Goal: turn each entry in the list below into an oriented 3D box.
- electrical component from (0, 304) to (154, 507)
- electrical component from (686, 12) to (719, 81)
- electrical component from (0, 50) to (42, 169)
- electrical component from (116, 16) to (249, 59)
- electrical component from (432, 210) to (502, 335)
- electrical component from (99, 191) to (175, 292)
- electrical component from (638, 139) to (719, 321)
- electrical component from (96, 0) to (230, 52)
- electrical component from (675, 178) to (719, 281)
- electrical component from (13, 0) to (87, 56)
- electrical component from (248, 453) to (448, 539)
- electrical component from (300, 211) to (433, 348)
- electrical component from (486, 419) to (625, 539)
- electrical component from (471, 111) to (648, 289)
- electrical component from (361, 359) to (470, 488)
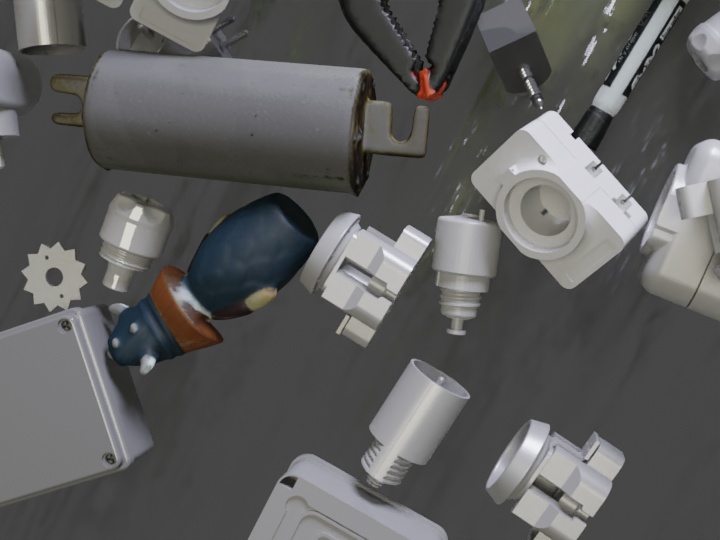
[{"bbox_3d":[-0.208,0.089,0.712,0.109,0.056,0.108,-18,90,11],"label":"electrical component"},{"bbox_3d":[0.224,-0.140,0.626,0.061,0.035,0.035,-36,87,9],"label":"electrical component"},{"bbox_3d":[-0.241,-0.105,0.694,0.043,0.077,0.079,-5,93,11],"label":"electrical component"},{"bbox_3d":[-0.116,-0.152,0.754,0.079,0.077,0.043,-26,61,15],"label":"electrical component"},{"bbox_3d":[0.064,0.001,0.662,0.040,0.040,0.078,8,95,10],"label":"electrical component"},{"bbox_3d":[-0.149,-0.017,0.701,0.043,0.043,0.062,24,99,8],"label":"electrical component"},{"bbox_3d":[0.202,-0.025,0.627,0.059,0.054,0.095,23,98,8],"label":"electrical component"},{"bbox_3d":[-0.097,-0.235,0.627,0.105,0.060,0.186,27,114,-13],"label":"electrical component"},{"bbox_3d":[0.213,-0.024,0.568,0.078,0.058,0.057,-12,89,11],"label":"electrical component"},{"bbox_3d":[-0.204,-0.183,0.699,0.043,0.043,0.081,-5,93,11],"label":"electrical component"},{"bbox_3d":[-0.010,0.177,0.680,0.113,0.057,0.078,28,99,8],"label":"electrical component"},{"bbox_3d":[0.000,0.000,0.667,0.057,0.058,0.078,32,99,4],"label":"electrical component"},{"bbox_3d":[0.114,0.128,0.654,0.057,0.058,0.078,34,100,4],"label":"electrical component"},{"bbox_3d":[0.116,-0.041,0.634,0.089,0.056,0.050,49,127,4],"label":"electrical component"},{"bbox_3d":[0.029,0.101,0.675,0.043,0.043,0.081,33,99,7],"label":"electrical component"}]
